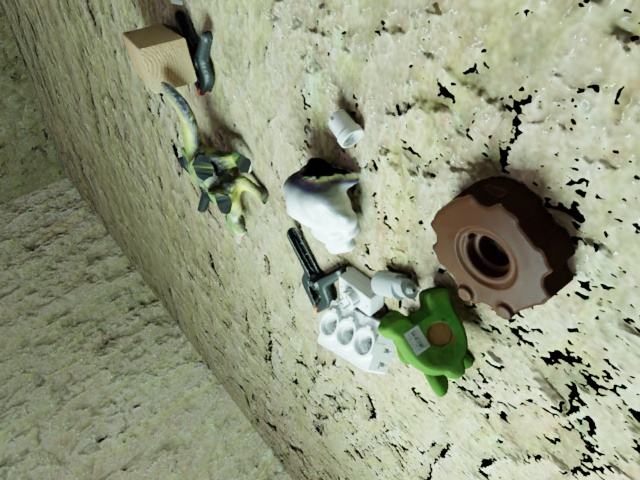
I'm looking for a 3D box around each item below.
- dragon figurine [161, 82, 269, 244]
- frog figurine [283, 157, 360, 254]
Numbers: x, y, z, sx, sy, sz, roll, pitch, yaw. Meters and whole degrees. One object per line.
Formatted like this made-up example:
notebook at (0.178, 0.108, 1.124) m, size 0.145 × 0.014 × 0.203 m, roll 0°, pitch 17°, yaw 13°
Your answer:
dragon figurine at (-0.257, -0.158, 1.140) m, size 0.243 × 0.124 × 0.404 m, roll 10°, pitch 135°, yaw 55°
frog figurine at (0.003, -0.044, 0.869) m, size 0.138 × 0.124 × 0.156 m, roll 14°, pitch 120°, yaw 27°
